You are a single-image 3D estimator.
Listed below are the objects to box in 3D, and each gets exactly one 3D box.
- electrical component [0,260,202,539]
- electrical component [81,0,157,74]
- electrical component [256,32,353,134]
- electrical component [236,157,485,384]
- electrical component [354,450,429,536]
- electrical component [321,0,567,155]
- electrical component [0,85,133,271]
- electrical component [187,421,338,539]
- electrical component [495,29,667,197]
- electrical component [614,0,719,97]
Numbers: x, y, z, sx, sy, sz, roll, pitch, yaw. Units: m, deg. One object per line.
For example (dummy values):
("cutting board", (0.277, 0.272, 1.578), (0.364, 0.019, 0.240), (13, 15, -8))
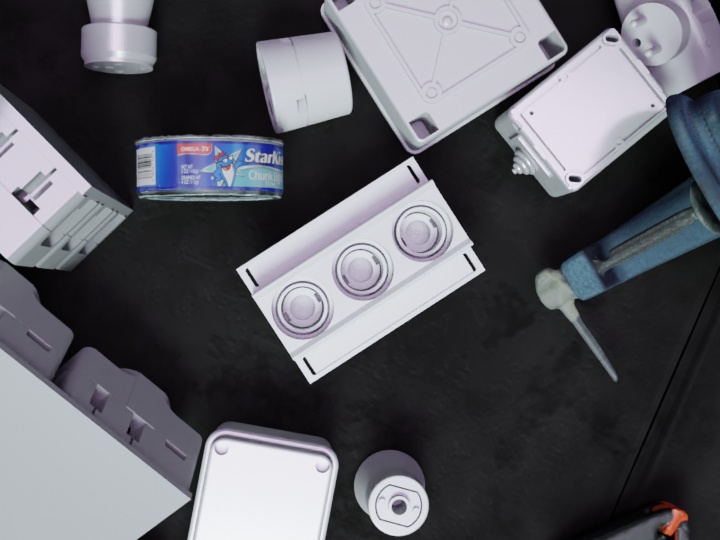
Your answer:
("electrical component", (-0.191, 0.078, 0.592), (0.105, 0.060, 0.186), (-38, 111, 21))
("electrical component", (-0.143, -0.148, 0.641), (0.045, 0.045, 0.055), (1, 90, -3))
("electrical component", (-0.033, -0.113, 0.643), (0.047, 0.055, 0.055), (-13, 90, -7))
("electrical component", (0.000, 0.000, 0.639), (0.121, 0.063, 0.078), (-33, 92, -3))
("electrical component", (0.020, 0.134, 0.638), (0.044, 0.065, 0.044), (0, 90, -3))
("electrical component", (0.049, -0.144, 0.647), (0.109, 0.056, 0.108), (-32, 92, -2))
("electrical component", (-0.186, -0.048, 0.585), (0.062, 0.150, 0.089), (-45, 92, -4))
("electrical component", (-0.060, 0.152, 0.637), (0.078, 0.057, 0.113), (11, 89, -3))
("electrical component", (0.127, -0.088, 0.648), (0.096, 0.061, 0.061), (-39, 92, -3))
("electrical component", (0.182, -0.144, 0.647), (0.043, 0.079, 0.077), (-27, 92, 38))
